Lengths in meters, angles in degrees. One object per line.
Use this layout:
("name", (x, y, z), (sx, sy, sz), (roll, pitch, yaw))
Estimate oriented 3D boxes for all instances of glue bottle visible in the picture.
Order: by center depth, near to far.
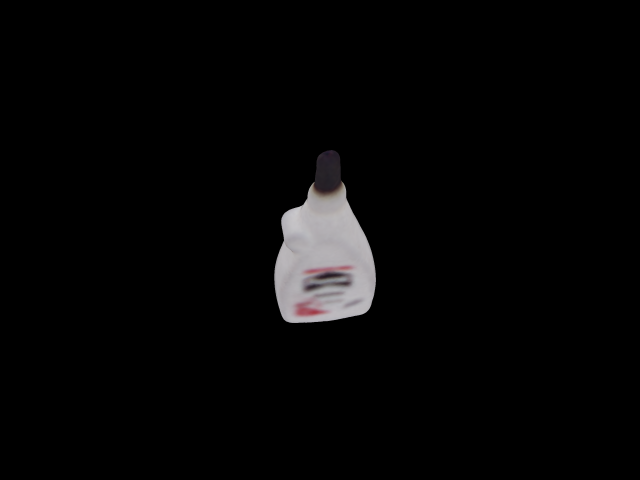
("glue bottle", (0.004, 0.001, 0.400), (0.078, 0.173, 0.037), (-10, 54, -7))
